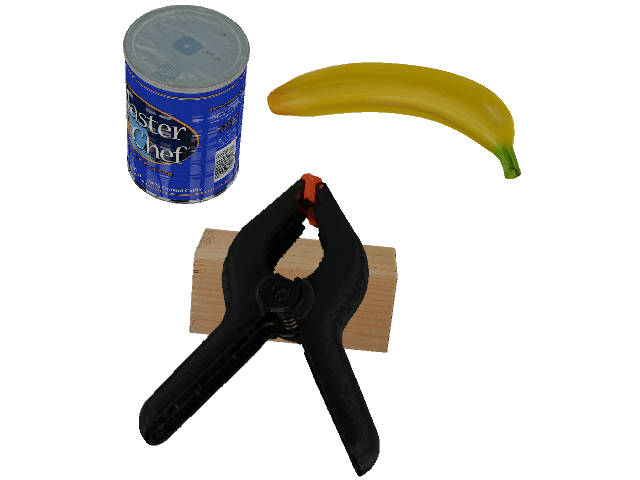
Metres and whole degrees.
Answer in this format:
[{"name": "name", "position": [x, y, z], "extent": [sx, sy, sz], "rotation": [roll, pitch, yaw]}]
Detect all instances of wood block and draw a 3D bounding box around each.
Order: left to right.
[{"name": "wood block", "position": [-0.028, 0.052, 1.125], "extent": [0.206, 0.091, 0.090], "rotation": [6, 19, 0]}]

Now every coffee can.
[{"name": "coffee can", "position": [-0.117, -0.115, 0.920], "extent": [0.102, 0.103, 0.140], "rotation": [0, -39, -9]}]

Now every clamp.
[{"name": "clamp", "position": [-0.010, 0.043, 0.557], "extent": [0.120, 0.171, 0.039], "rotation": [17, -28, 10]}]

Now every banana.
[{"name": "banana", "position": [0.061, -0.102, 0.792], "extent": [0.198, 0.069, 0.037], "rotation": [16, -38, 16]}]
